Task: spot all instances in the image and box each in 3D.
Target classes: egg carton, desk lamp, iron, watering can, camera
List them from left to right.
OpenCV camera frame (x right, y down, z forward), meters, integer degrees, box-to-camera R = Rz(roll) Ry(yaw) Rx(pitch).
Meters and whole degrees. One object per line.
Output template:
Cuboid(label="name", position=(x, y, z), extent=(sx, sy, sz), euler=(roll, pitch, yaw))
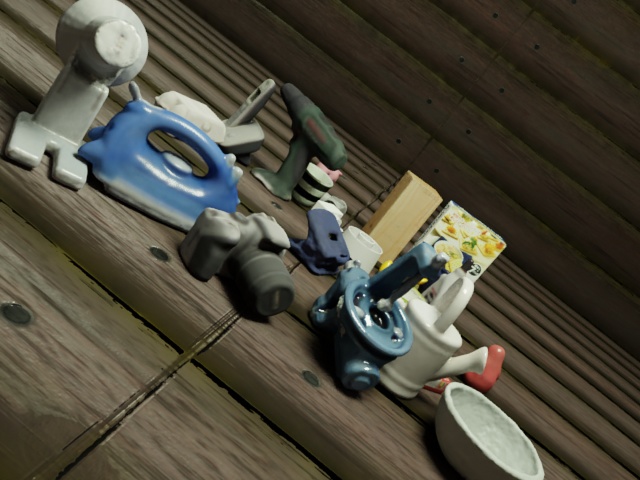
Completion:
Cuboid(label="desk lamp", position=(-0.306, -0.209, 0.758), extent=(0.118, 0.213, 0.202), euler=(27, 20, -33))
Cuboid(label="iron", position=(-0.201, -0.107, 0.830), extent=(0.259, 0.141, 0.118), euler=(30, 18, -25))
Cuboid(label="egg carton", position=(-0.269, -0.247, 1.187), extent=(0.107, 0.069, 0.151), euler=(47, 19, 29))
Cuboid(label="camera", position=(-0.092, 0.027, 0.770), extent=(0.144, 0.100, 0.136), euler=(22, 23, -42))
Cuboid(label="watering can", position=(0.167, 0.137, 0.850), extent=(0.173, 0.194, 0.101), euler=(32, 17, -18))

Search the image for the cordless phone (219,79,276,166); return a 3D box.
Cuboid(label="cordless phone", position=(-0.157, -0.277, 1.297), extent=(0.094, 0.185, 0.147), euler=(26, 20, -34))

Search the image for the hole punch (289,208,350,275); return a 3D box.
Cuboid(label="hole punch", position=(0.010, 0.004, 1.060), extent=(0.101, 0.091, 0.109), euler=(45, 18, 22))

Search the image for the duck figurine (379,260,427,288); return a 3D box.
Cuboid(label="duck figurine", position=(0.185, 0.074, 1.242), extent=(0.104, 0.086, 0.078), euler=(43, 17, 19))

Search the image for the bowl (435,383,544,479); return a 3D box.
Cuboid(label="bowl", position=(0.214, 0.280, 0.777), extent=(0.168, 0.074, 0.167), euler=(34, 17, -12))

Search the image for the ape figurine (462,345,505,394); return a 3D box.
Cuboid(label="ape figurine", position=(0.309, 0.233, 1.065), extent=(0.078, 0.092, 0.076), euler=(36, 17, -4))

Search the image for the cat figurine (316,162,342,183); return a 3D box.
Cuboid(label="cat figurine", position=(-0.009, -0.171, 1.440), extent=(0.128, 0.117, 0.067), euler=(32, 17, -18))

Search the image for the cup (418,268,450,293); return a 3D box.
Cuboid(label="cup", position=(0.265, 0.119, 1.273), extent=(0.118, 0.095, 0.091), euler=(36, 17, -6))

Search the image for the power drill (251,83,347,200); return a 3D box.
Cuboid(label="power drill", position=(-0.057, -0.206, 1.273), extent=(0.229, 0.208, 0.076), euler=(43, 17, 18))

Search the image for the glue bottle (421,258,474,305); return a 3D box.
Cuboid(label="glue bottle", position=(0.246, 0.103, 1.138), extent=(0.037, 0.173, 0.078), euler=(31, 18, -22))

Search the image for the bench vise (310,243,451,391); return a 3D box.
Cuboid(label="bench vise", position=(0.074, 0.069, 0.794), extent=(0.122, 0.219, 0.206), euler=(22, 23, -42))
